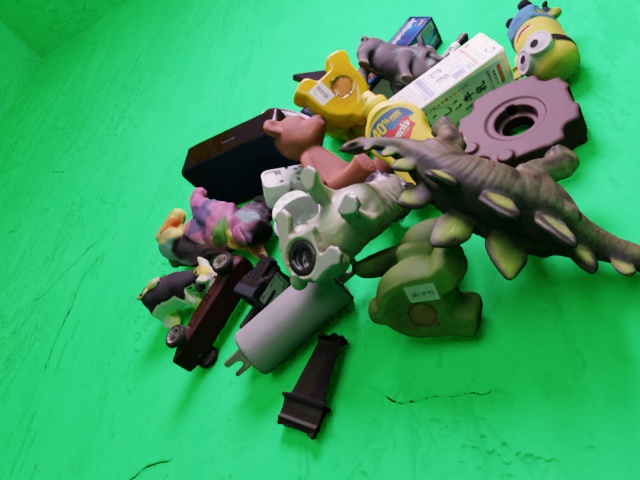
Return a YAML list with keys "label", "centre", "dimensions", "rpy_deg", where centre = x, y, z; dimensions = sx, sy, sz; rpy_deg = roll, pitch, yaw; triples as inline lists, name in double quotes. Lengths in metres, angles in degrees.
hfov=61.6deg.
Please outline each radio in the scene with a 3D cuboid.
- label: "radio"
  centre: [-0.141, -0.150, 1.043]
  dimensions: [0.230, 0.131, 0.073]
  rpy_deg: [-17, 47, 27]

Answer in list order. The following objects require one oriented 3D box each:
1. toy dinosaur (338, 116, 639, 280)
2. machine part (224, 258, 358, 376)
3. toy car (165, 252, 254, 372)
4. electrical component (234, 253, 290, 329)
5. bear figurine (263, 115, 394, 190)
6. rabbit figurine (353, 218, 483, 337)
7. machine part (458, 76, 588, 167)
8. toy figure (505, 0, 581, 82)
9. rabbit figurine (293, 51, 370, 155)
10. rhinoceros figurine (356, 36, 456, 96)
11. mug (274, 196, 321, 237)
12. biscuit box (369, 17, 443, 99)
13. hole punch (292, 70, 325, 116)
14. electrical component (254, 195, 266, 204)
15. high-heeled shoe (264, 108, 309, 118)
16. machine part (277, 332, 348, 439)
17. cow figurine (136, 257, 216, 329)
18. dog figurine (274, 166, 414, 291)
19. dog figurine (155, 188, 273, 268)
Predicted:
- label: "toy dinosaur"
  centre: [0.226, -0.036, 0.620]
  dimensions: [0.472, 0.104, 0.198]
  rpy_deg: [21, 38, 20]
- label: "machine part"
  centre: [-0.037, 0.112, 0.777]
  dimensions: [0.243, 0.079, 0.079]
  rpy_deg: [-41, 40, 0]
- label: "toy car"
  centre: [-0.174, 0.114, 0.875]
  dimensions: [0.053, 0.089, 0.202]
  rpy_deg: [13, 66, 44]
- label: "electrical component"
  centre: [-0.094, 0.090, 0.844]
  dimensions: [0.048, 0.074, 0.119]
  rpy_deg: [15, 69, 44]
- label: "bear figurine"
  centre: [0.009, -0.149, 0.890]
  dimensions: [0.132, 0.120, 0.196]
  rpy_deg: [-39, 75, 27]
- label: "rabbit figurine"
  centre: [0.132, 0.044, 0.700]
  dimensions: [0.159, 0.121, 0.170]
  rpy_deg: [-23, 26, 31]
- label: "machine part"
  centre: [0.286, -0.160, 0.773]
  dimensions: [0.179, 0.056, 0.179]
  rpy_deg: [-21, 44, 22]
- label: "toy figure"
  centre: [0.345, -0.310, 0.837]
  dimensions: [0.089, 0.082, 0.180]
  rpy_deg: [2, 44, 5]
- label: "rabbit figurine"
  centre: [0.046, -0.231, 0.966]
  dimensions: [0.162, 0.173, 0.122]
  rpy_deg: [37, 80, 4]
- label: "rhinoceros figurine"
  centre: [0.154, -0.306, 0.948]
  dimensions: [0.190, 0.073, 0.112]
  rpy_deg: [16, 65, 11]
- label: "mug"
  centre: [-0.002, -0.002, 0.825]
  dimensions: [0.081, 0.107, 0.110]
  rpy_deg: [-51, 46, -7]
- label: "biscuit box"
  centre: [0.148, -0.339, 1.032]
  dimensions: [0.202, 0.059, 0.063]
  rpy_deg: [-51, 41, -10]
- label: "hole punch"
  centre: [0.017, -0.296, 1.091]
  dimensions: [0.116, 0.092, 0.142]
  rpy_deg: [-18, 26, -19]
- label: "electrical component"
  centre: [-0.091, -0.068, 1.017]
  dimensions: [0.094, 0.021, 0.063]
  rpy_deg: [-9, 50, 34]
- label: "high-heeled shoe"
  centre: [-0.120, -0.185, 1.100]
  dimensions: [0.249, 0.086, 0.145]
  rpy_deg: [1, 59, 44]
- label: "machine part"
  centre: [-0.006, 0.188, 0.717]
  dimensions: [0.084, 0.039, 0.139]
  rpy_deg: [3, 59, 46]
- label: "cow figurine"
  centre: [-0.234, 0.081, 0.944]
  dimensions: [0.167, 0.098, 0.068]
  rpy_deg: [-31, 36, 14]
- label: "dog figurine"
  centre: [0.046, -0.013, 0.743]
  dimensions: [0.121, 0.190, 0.172]
  rpy_deg: [49, 118, 28]
- label: "dog figurine"
  centre: [-0.181, -0.001, 0.968]
  dimensions: [0.191, 0.108, 0.219]
  rpy_deg: [-49, 44, -9]
